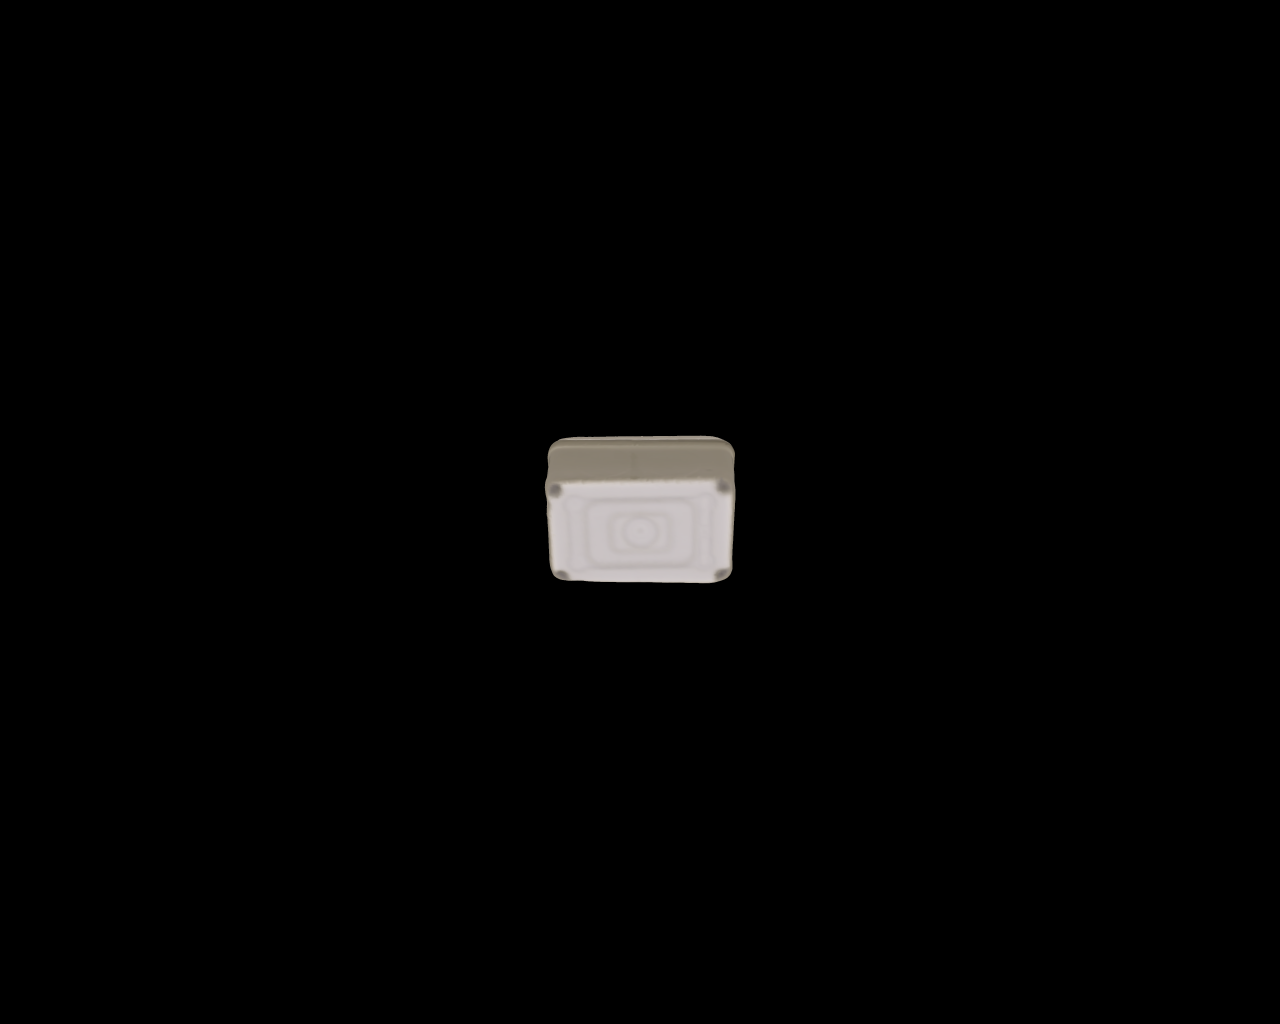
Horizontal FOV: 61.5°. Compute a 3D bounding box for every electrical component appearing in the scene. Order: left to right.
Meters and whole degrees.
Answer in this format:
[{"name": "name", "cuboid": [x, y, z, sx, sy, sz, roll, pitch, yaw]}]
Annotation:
[{"name": "electrical component", "cuboid": [0.001, -0.003, 0.650, 0.113, 0.078, 0.057, 0, 32, 0]}]
